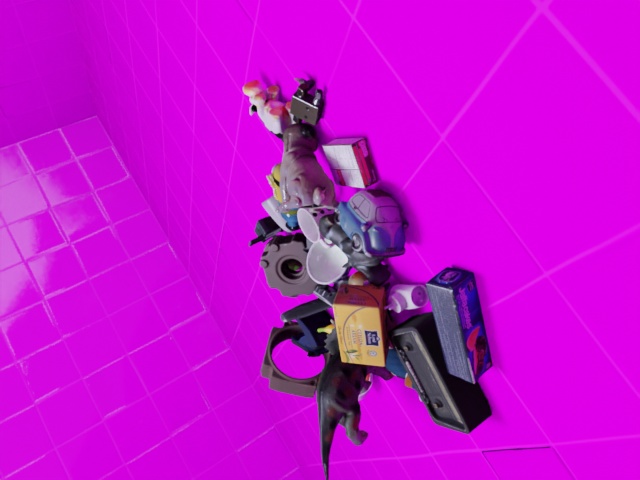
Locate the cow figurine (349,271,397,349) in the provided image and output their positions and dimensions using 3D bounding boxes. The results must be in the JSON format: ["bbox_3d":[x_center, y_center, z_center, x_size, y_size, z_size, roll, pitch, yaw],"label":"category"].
[{"bbox_3d":[0.117,0.156,1.186,0.127,0.085,0.194,4,121,62],"label":"cow figurine"}]

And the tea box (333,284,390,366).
[{"bbox_3d":[0.088,0.176,1.105,0.098,0.068,0.169,2,126,18],"label":"tea box"}]

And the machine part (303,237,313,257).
[{"bbox_3d":[-0.003,-0.004,1.286,0.039,0.084,0.138,-111,13,-67],"label":"machine part"}]

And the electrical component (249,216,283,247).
[{"bbox_3d":[-0.157,-0.027,1.510,0.048,0.119,0.074,56,158,14],"label":"electrical component"}]

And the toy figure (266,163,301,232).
[{"bbox_3d":[-0.062,-0.106,1.281,0.089,0.082,0.179,19,128,43],"label":"toy figure"}]

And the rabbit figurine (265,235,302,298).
[{"bbox_3d":[-0.105,0.081,1.515,0.159,0.121,0.170,39,145,56],"label":"rabbit figurine"}]

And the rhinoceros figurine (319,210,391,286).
[{"bbox_3d":[0.071,0.016,1.114,0.190,0.073,0.112,45,140,8],"label":"rhinoceros figurine"}]

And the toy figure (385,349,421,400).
[{"bbox_3d":[0.199,0.291,1.199,0.155,0.058,0.064,37,152,36],"label":"toy figure"}]

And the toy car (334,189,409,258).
[{"bbox_3d":[0.101,-0.042,1.005,0.162,0.109,0.102,55,136,44],"label":"toy car"}]

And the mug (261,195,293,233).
[{"bbox_3d":[-0.093,-0.070,1.386,0.107,0.081,0.109,57,160,-4],"label":"mug"}]

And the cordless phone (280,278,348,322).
[{"bbox_3d":[-0.003,0.159,1.292,0.147,0.184,0.088,-160,51,-75],"label":"cordless phone"}]

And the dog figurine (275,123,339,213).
[{"bbox_3d":[-0.028,-0.155,1.082,0.172,0.121,0.190,-4,87,58],"label":"dog figurine"}]

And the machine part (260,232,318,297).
[{"bbox_3d":[-0.065,0.066,1.374,0.056,0.179,0.179,-69,-35,-62],"label":"machine part"}]

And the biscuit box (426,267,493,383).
[{"bbox_3d":[0.246,0.148,0.939,0.063,0.059,0.202,14,129,52],"label":"biscuit box"}]

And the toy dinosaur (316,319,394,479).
[{"bbox_3d":[0.054,0.331,1.247,0.131,0.405,0.192,-28,111,39],"label":"toy dinosaur"}]

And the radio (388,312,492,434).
[{"bbox_3d":[0.233,0.260,1.070,0.229,0.073,0.131,64,156,0],"label":"radio"}]

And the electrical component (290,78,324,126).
[{"bbox_3d":[-0.027,-0.275,1.075,0.078,0.045,0.102,24,148,12],"label":"electrical component"}]

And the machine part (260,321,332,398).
[{"bbox_3d":[-0.062,0.344,1.572,0.202,0.201,0.087,12,139,1],"label":"machine part"}]

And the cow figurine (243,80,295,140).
[{"bbox_3d":[-0.110,-0.289,1.203,0.167,0.068,0.098,47,158,34],"label":"cow figurine"}]

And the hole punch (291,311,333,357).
[{"bbox_3d":[-0.006,0.257,1.505,0.116,0.142,0.092,26,114,38],"label":"hole punch"}]
